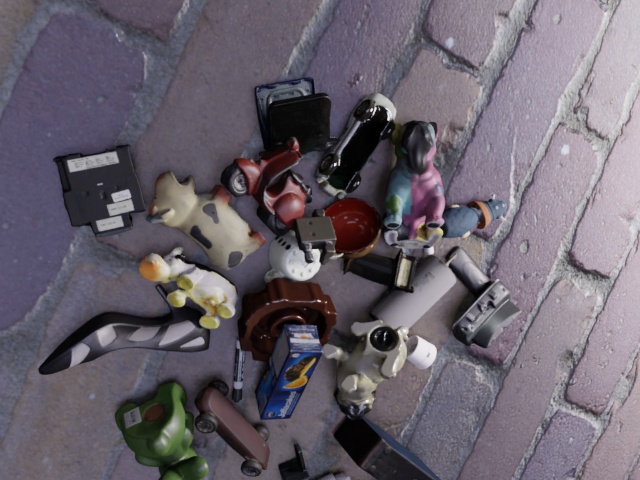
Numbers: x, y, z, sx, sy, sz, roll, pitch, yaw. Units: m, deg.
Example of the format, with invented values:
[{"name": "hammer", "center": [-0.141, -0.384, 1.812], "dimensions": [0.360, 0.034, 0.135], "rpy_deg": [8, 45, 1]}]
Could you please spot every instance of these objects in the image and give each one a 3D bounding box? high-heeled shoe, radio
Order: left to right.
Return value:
[{"name": "high-heeled shoe", "center": [-0.306, 0.179, 0.874], "dimensions": [0.249, 0.086, 0.145], "rpy_deg": [-34, 108, -17]}, {"name": "radio", "center": [0.144, 0.442, 1.064], "dimensions": [0.229, 0.131, 0.073], "rpy_deg": [41, 83, -22]}]

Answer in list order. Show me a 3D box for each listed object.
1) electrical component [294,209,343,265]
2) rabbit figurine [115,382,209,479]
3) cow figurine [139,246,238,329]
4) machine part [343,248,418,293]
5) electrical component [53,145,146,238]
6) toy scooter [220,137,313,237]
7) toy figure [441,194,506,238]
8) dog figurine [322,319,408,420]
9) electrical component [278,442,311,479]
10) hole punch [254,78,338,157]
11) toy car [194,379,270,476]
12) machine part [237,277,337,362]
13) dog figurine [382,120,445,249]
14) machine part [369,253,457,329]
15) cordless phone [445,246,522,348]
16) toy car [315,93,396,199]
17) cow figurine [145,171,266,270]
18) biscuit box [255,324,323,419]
[{"name": "electrical component", "center": [-0.003, -0.004, 0.902], "dimensions": [0.078, 0.102, 0.045], "rpy_deg": [-11, 146, -16]}, {"name": "rabbit figurine", "center": [-0.246, 0.353, 0.911], "dimensions": [0.121, 0.159, 0.170], "rpy_deg": [-31, 125, -22]}, {"name": "cow figurine", "center": [-0.212, 0.064, 0.890], "dimensions": [0.167, 0.098, 0.068], "rpy_deg": [39, 118, -15]}, {"name": "machine part", "center": [0.113, 0.051, 1.005], "dimensions": [0.139, 0.039, 0.084], "rpy_deg": [12, 78, -4]}, {"name": "electrical component", "center": [-0.336, -0.074, 0.831], "dimensions": [0.115, 0.058, 0.134], "rpy_deg": [-12, 105, -15]}, {"name": "toy scooter", "center": [-0.067, -0.094, 0.889], "dimensions": [0.135, 0.075, 0.183], "rpy_deg": [-44, 137, -1]}, {"name": "toy figure", "center": [0.299, -0.047, 1.065], "dimensions": [0.154, 0.058, 0.064], "rpy_deg": [-17, 112, -21]}, {"name": "dog figurine", "center": [0.097, 0.245, 1.004], "dimensions": [0.172, 0.121, 0.190], "rpy_deg": [-20, 142, -1]}, {"name": "electrical component", "center": [-0.046, 0.454, 1.029], "dimensions": [0.048, 0.075, 0.119], "rpy_deg": [-17, 109, -17]}, {"name": "hole punch", "center": [-0.047, -0.206, 0.903], "dimensions": [0.142, 0.092, 0.115], "rpy_deg": [-16, 137, -18]}, {"name": "toy car", "center": [-0.155, 0.337, 0.955], "dimensions": [0.053, 0.089, 0.202], "rpy_deg": [-23, 119, 18]}, {"name": "machine part", "center": [-0.059, 0.143, 0.939], "dimensions": [0.179, 0.056, 0.179], "rpy_deg": [-8, 131, -10]}, {"name": "dog figurine", "center": [0.171, -0.109, 0.982], "dimensions": [0.109, 0.191, 0.219], "rpy_deg": [2, 71, 7]}, {"name": "machine part", "center": [0.180, 0.111, 1.040], "dimensions": [0.243, 0.079, 0.079], "rpy_deg": [-42, 111, -7]}, {"name": "cordless phone", "center": [0.301, 0.116, 1.096], "dimensions": [0.146, 0.089, 0.184], "rpy_deg": [-44, 100, -7]}, {"name": "toy car", "center": [0.065, -0.166, 0.958], "dimensions": [0.073, 0.056, 0.201], "rpy_deg": [34, 88, -29]}, {"name": "cow figurine", "center": [-0.195, -0.031, 0.879], "dimensions": [0.127, 0.086, 0.194], "rpy_deg": [-43, 112, -14]}, {"name": "biscuit box", "center": [-0.058, 0.235, 0.942], "dimensions": [0.063, 0.059, 0.202], "rpy_deg": [5, 130, -22]}]
